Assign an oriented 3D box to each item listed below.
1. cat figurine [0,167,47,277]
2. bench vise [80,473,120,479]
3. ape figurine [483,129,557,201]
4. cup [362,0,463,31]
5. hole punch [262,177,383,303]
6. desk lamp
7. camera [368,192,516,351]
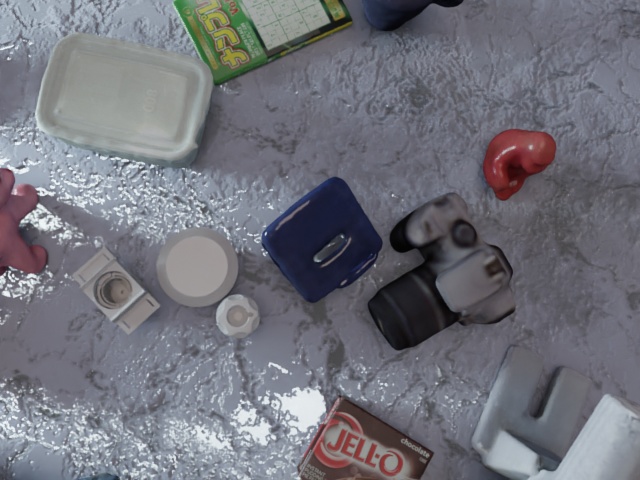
[{"bbox_3d":[-0.321,-0.029,0.546,0.067,0.117,0.128,-13,84,-7],"label":"cat figurine"},{"bbox_3d":[-0.261,0.249,0.465,0.207,0.219,0.121,-24,85,-8],"label":"bench vise"},{"bbox_3d":[0.222,-0.090,0.621,0.078,0.092,0.076,-7,83,-6],"label":"ape figurine"},{"bbox_3d":[0.094,-0.270,0.630,0.118,0.095,0.092,19,81,-3],"label":"cup"},{"bbox_3d":[0.005,0.002,0.588,0.109,0.091,0.101,-39,88,-9],"label":"hole punch"},{"bbox_3d":[0.217,0.209,0.520,0.118,0.213,0.203,24,81,-2],"label":"desk lamp"},{"bbox_3d":[0.114,0.041,0.589,0.137,0.100,0.143,-30,86,-8],"label":"camera"}]
